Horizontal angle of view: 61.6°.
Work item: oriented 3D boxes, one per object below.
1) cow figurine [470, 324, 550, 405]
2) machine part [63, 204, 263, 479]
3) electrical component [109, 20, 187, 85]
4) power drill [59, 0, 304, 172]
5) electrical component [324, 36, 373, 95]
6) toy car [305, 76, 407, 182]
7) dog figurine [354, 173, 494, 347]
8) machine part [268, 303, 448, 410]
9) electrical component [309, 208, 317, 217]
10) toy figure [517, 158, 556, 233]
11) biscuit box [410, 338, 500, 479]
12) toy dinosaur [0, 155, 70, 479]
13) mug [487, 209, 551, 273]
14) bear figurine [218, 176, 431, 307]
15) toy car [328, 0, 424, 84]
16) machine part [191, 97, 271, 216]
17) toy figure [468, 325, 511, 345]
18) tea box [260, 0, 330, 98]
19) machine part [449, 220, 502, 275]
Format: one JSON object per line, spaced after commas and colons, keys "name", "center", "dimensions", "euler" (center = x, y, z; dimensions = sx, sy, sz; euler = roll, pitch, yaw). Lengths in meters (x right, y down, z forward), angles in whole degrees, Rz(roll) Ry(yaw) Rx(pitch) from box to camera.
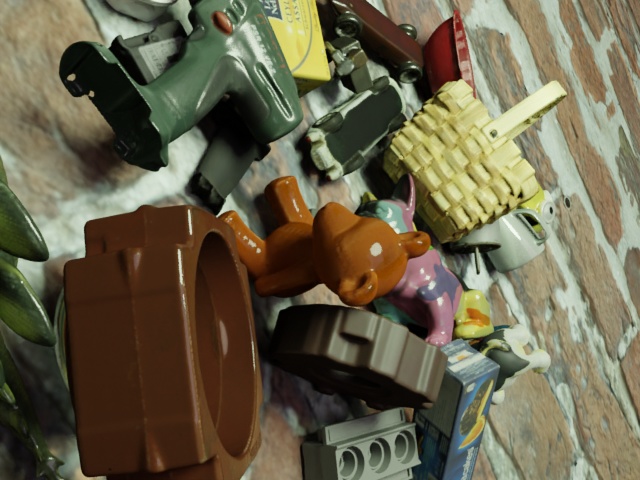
{"name": "cow figurine", "center": [0.190, 0.173, 0.666], "dimensions": [0.098, 0.167, 0.068], "euler": [4, 47, -42]}
{"name": "machine part", "center": [-0.108, 0.082, 0.415], "dimensions": [0.087, 0.201, 0.201], "euler": [-8, 83, 2]}
{"name": "electrical component", "center": [-0.146, -0.175, 0.542], "dimensions": [0.119, 0.048, 0.074], "euler": [-32, 101, -39]}
{"name": "power drill", "center": [-0.123, -0.171, 0.484], "dimensions": [0.231, 0.086, 0.207], "euler": [58, 43, -17]}
{"name": "electrical component", "center": [0.026, -0.221, 0.670], "dimensions": [0.045, 0.102, 0.078], "euler": [-27, 128, -6]}
{"name": "toy car", "center": [0.050, -0.149, 0.699], "dimensions": [0.202, 0.056, 0.073], "euler": [-45, 115, -36]}
{"name": "dog figurine", "center": [0.122, 0.031, 0.681], "dimensions": [0.191, 0.108, 0.219], "euler": [-5, 80, -40]}
{"name": "machine part", "center": [0.036, 0.121, 0.543], "dimensions": [0.179, 0.179, 0.056], "euler": [34, 61, -30]}
{"name": "electrical component", "center": [-0.001, -0.002, 0.638], "dimensions": [0.094, 0.021, 0.063], "euler": [17, 69, -37]}
{"name": "toy figure", "center": [0.320, -0.087, 0.898], "dimensions": [0.180, 0.089, 0.082], "euler": [45, 67, -13]}
{"name": "biscuit box", "center": [0.147, 0.217, 0.618], "dimensions": [0.063, 0.059, 0.202], "euler": [-15, 122, -33]}
{"name": "toy dinosaur", "center": [-0.237, -0.016, 0.324], "dimensions": [0.105, 0.199, 0.470], "euler": [-28, 131, -31]}
{"name": "mug", "center": [0.299, -0.015, 0.849], "dimensions": [0.081, 0.109, 0.107], "euler": [-35, 88, -35]}
{"name": "bear figurine", "center": [-0.005, 0.000, 0.509], "dimensions": [0.120, 0.196, 0.132], "euler": [-37, 101, -27]}
{"name": "toy car", "center": [0.078, -0.293, 0.759], "dimensions": [0.202, 0.053, 0.089], "euler": [17, 64, -41]}
{"name": "machine part", "center": [-0.094, -0.094, 0.573], "dimensions": [0.084, 0.039, 0.139], "euler": [43, 53, -34]}
{"name": "toy figure", "center": [0.239, 0.168, 0.781], "dimensions": [0.154, 0.057, 0.064], "euler": [-19, 53, -40]}
{"name": "tea box", "center": [-0.057, -0.257, 0.624], "dimensions": [0.098, 0.068, 0.169], "euler": [-9, 86, -42]}
{"name": "machine part", "center": [0.228, -0.068, 0.815], "dimensions": [0.079, 0.079, 0.243], "euler": [8, 73, -39]}
